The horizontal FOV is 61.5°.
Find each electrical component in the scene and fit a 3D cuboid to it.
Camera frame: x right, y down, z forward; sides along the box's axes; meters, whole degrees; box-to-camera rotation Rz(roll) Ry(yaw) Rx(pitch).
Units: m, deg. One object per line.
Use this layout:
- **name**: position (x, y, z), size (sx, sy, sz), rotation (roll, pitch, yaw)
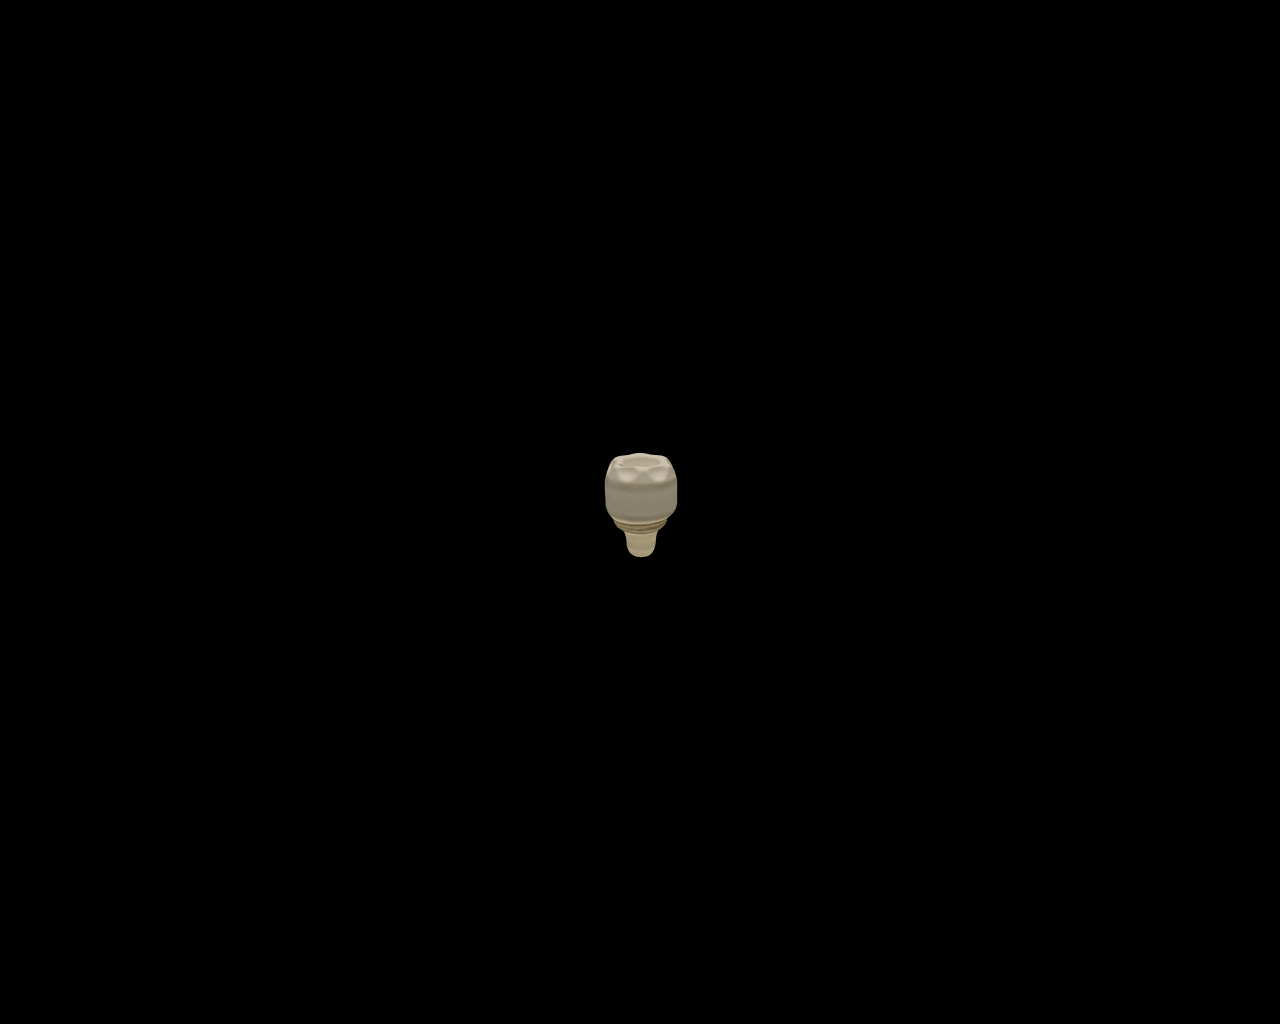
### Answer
- **electrical component**: position (0.001, -0.003, 0.650), size (0.043, 0.062, 0.043), rotation (0, 19, 0)
